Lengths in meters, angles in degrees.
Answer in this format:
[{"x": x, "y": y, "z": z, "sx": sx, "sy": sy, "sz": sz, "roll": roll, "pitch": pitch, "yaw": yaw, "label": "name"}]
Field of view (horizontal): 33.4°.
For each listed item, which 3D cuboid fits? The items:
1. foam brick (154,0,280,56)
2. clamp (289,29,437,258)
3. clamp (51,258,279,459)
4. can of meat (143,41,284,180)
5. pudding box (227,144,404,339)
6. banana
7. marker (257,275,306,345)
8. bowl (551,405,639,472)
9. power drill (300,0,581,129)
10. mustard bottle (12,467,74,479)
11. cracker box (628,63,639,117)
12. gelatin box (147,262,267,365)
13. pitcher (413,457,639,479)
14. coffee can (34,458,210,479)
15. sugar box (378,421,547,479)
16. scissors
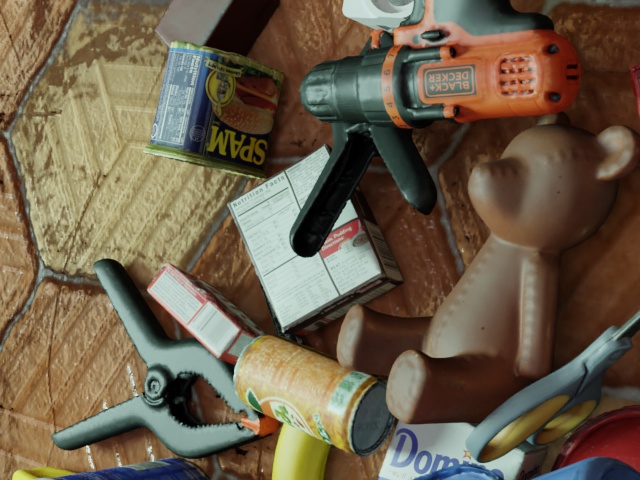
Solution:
[{"x": -0.080, "y": -0.174, "z": 0.831, "sx": 0.051, "sy": 0.052, "sz": 0.078, "roll": 45, "pitch": 109, "yaw": 27, "label": "foam brick"}, {"x": 0.042, "y": -0.071, "z": 0.710, "sx": 0.120, "sy": 0.039, "sz": 0.171, "roll": -6, "pitch": 61, "yaw": 42, "label": "clamp"}, {"x": -0.123, "y": 0.105, "z": 0.848, "sx": 0.210, "sy": 0.036, "sz": 0.164, "roll": 8, "pitch": 90, "yaw": 31, "label": "clamp"}, {"x": -0.076, "y": -0.095, "z": 0.794, "sx": 0.058, "sy": 0.101, "sz": 0.084, "roll": 13, "pitch": 92, "yaw": 34, "label": "can of meat"}, {"x": -0.005, "y": 0.001, "z": 0.769, "sx": 0.090, "sy": 0.039, "sz": 0.113, "roll": -30, "pitch": 68, "yaw": 16, "label": "pudding box"}, {"x": -0.004, "y": 0.184, "z": 0.764, "sx": 0.070, "sy": 0.037, "sz": 0.198, "roll": 9, "pitch": 92, "yaw": 35, "label": "banana"}, {"x": -0.033, "y": 0.042, "z": 0.804, "sx": 0.020, "sy": 0.020, "sz": 0.121, "roll": -29, "pitch": 71, "yaw": 28, "label": "marker"}, {"x": 0.186, "y": 0.179, "z": 0.609, "sx": 0.162, "sy": 0.055, "sz": 0.162, "roll": 7, "pitch": 100, "yaw": 43, "label": "bowl"}, {"x": 0.061, "y": -0.160, "z": 0.635, "sx": 0.185, "sy": 0.057, "sz": 0.188, "roll": 1, "pitch": 101, "yaw": 34, "label": "power drill"}, {"x": -0.225, "y": 0.293, "z": 0.888, "sx": 0.096, "sy": 0.058, "sz": 0.191, "roll": 7, "pitch": 90, "yaw": 34, "label": "mustard bottle"}, {"x": 0.273, "y": -0.017, "z": 0.576, "sx": 0.164, "sy": 0.072, "sz": 0.214, "roll": -16, "pitch": 79, "yaw": 32, "label": "cracker box"}, {"x": -0.078, "y": 0.059, "z": 0.798, "sx": 0.089, "sy": 0.073, "sz": 0.030, "roll": 39, "pitch": 91, "yaw": 30, "label": "gelatin box"}, {"x": 0.080, "y": 0.202, "z": 0.586, "sx": 0.243, "sy": 0.144, "sz": 0.149, "roll": -35, "pitch": 75, "yaw": 33, "label": "pitcher"}, {"x": -0.154, "y": 0.222, "z": 0.798, "sx": 0.103, "sy": 0.140, "sz": 0.103, "roll": -3, "pitch": 85, "yaw": 33, "label": "coffee can"}, {"x": 0.074, "y": 0.199, "z": 0.707, "sx": 0.093, "sy": 0.048, "sz": 0.176, "roll": 22, "pitch": 100, "yaw": 32, "label": "sugar box"}, {"x": 0.169, "y": 0.068, "z": 0.614, "sx": 0.202, "sy": 0.096, "sz": 0.016, "roll": -42, "pitch": 58, "yaw": 20, "label": "scissors"}]
